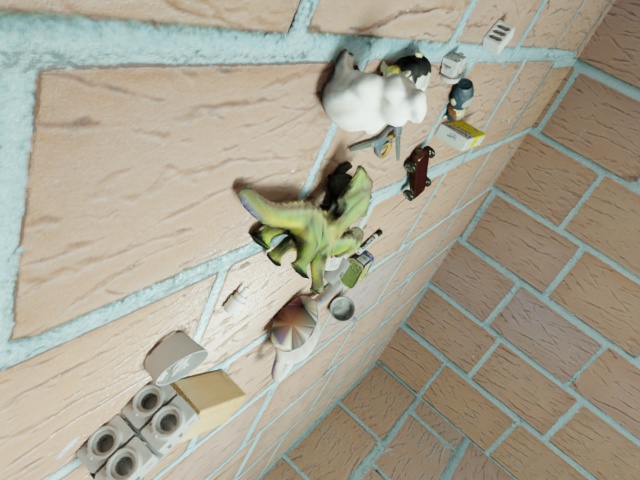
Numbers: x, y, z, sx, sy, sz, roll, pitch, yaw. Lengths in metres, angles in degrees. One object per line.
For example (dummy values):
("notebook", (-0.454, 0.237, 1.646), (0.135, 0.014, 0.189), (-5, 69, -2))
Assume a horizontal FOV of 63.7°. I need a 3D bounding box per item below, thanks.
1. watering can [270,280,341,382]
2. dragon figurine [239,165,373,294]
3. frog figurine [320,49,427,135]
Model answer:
("watering can", (-0.038, 0.215, 1.389), (0.353, 0.104, 0.220), (-59, 164, -24))
("dragon figurine", (0.003, -0.048, 0.960), (0.245, 0.123, 0.402), (-49, 153, -15))
("frog figurine", (0.084, -0.211, 0.803), (0.124, 0.161, 0.135), (-45, 160, -13))
